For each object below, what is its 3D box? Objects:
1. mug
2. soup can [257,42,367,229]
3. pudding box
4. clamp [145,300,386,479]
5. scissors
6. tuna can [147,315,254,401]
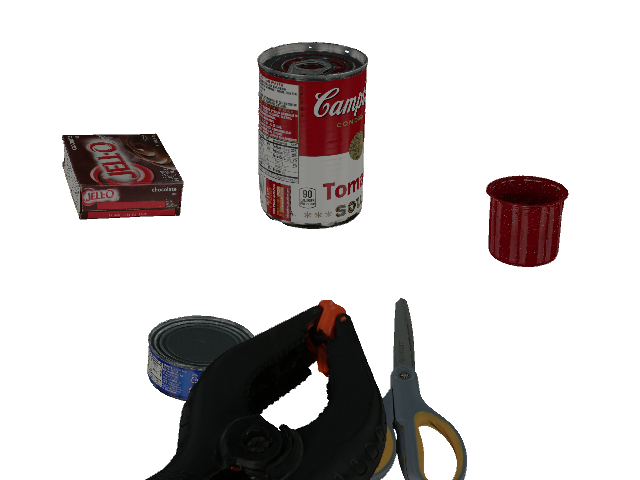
[{"bbox_3d":[0.246,-0.025,1.249,0.093,0.081,0.117,21,33,39],"label":"mug"},{"bbox_3d":[-0.006,-0.066,0.676,0.068,0.102,0.068,1,27,0],"label":"soup can"},{"bbox_3d":[-0.180,-0.059,0.957,0.089,0.039,0.114,-2,27,-22],"label":"pudding box"},{"bbox_3d":[-0.016,0.092,0.387,0.120,0.039,0.171,25,49,17],"label":"clamp"},{"bbox_3d":[0.041,0.104,0.735,0.096,0.016,0.202,-6,34,-11],"label":"scissors"},{"bbox_3d":[-0.095,0.094,0.849,0.086,0.034,0.086,6,23,-3],"label":"tuna can"}]
